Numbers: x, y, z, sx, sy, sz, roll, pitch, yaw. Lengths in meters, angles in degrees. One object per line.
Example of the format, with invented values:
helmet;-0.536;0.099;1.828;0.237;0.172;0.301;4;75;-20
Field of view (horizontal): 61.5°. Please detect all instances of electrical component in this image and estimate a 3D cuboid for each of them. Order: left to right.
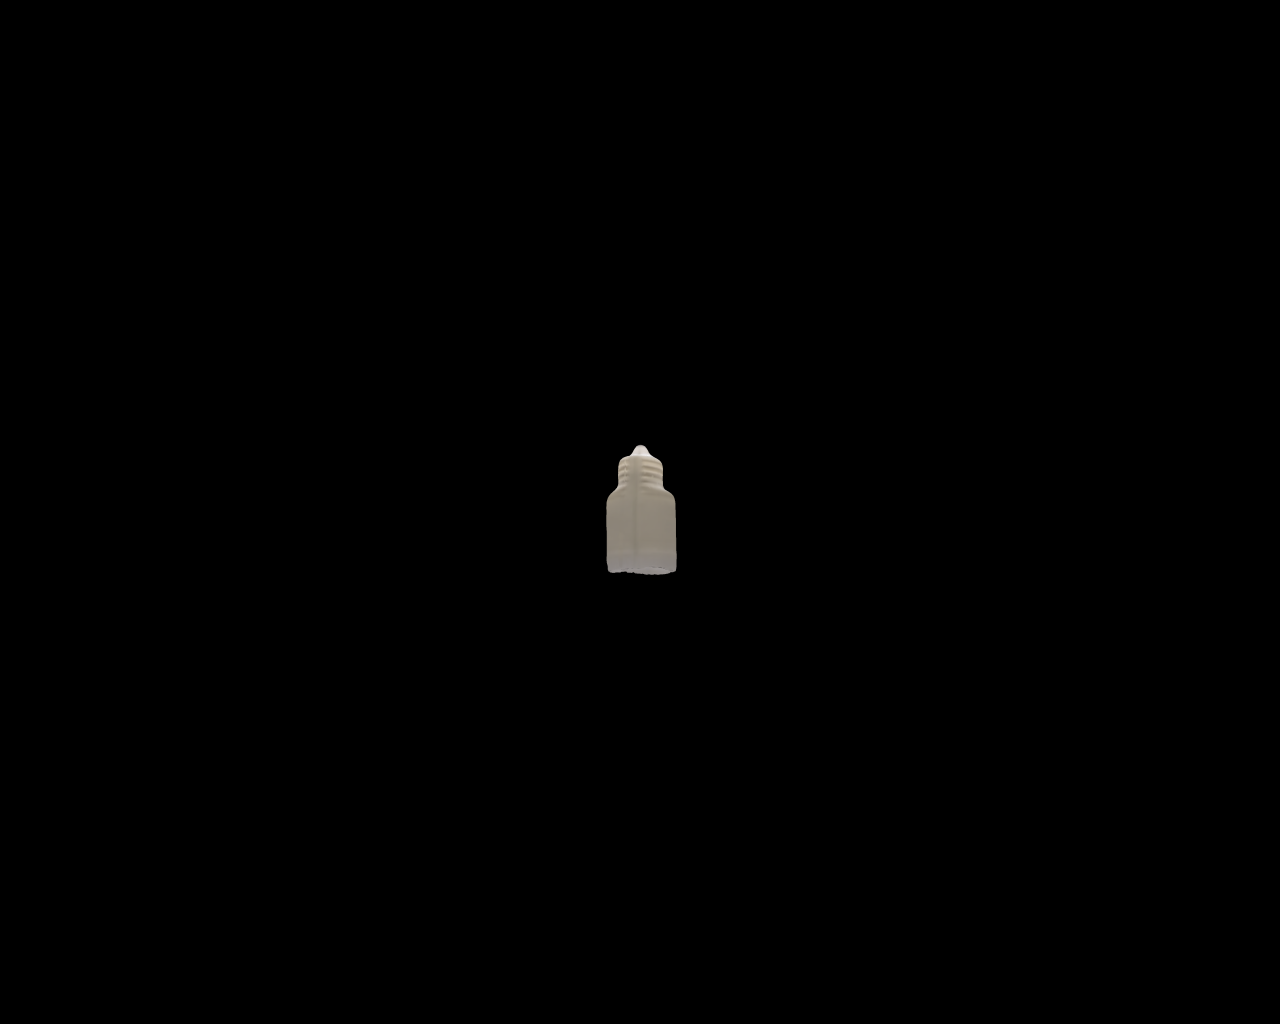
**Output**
electrical component;0.001;-0.003;0.650;0.043;0.081;0.043;0;-7;0
